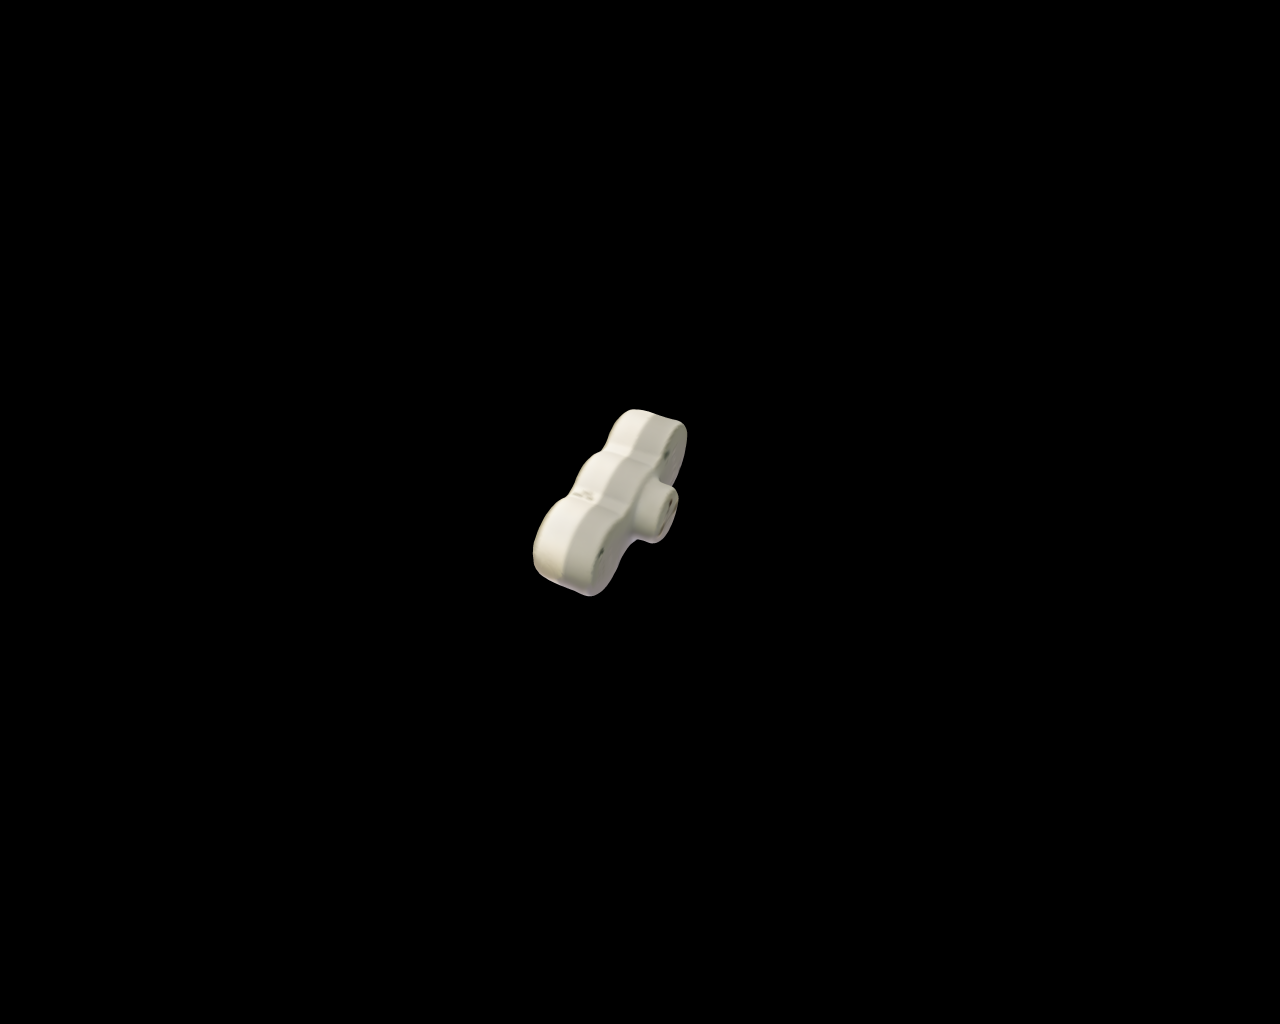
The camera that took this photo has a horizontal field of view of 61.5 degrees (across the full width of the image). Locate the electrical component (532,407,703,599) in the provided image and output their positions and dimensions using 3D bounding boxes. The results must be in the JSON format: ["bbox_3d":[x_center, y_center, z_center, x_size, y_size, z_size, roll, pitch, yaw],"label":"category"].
[{"bbox_3d":[0.001,-0.003,0.650,0.074,0.052,0.138,20,50,17],"label":"electrical component"}]
